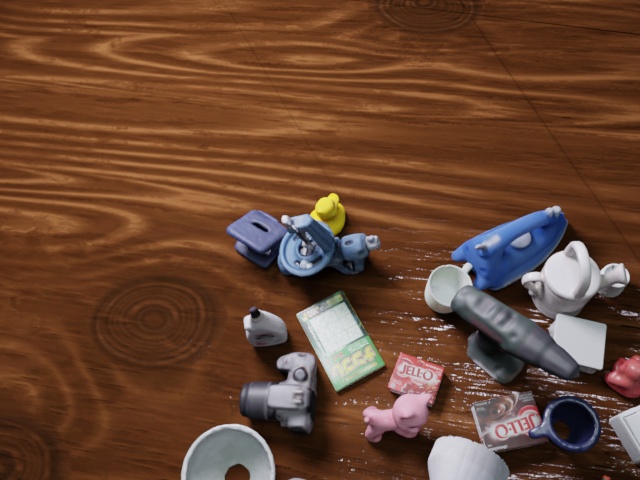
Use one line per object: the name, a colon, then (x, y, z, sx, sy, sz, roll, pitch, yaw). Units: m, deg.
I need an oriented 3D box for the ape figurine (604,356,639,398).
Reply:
ape figurine: (0.550, 0.237, 1.014, 0.078, 0.092, 0.076, -12, 63, 1)

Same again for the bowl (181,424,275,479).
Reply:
bowl: (-0.156, 0.418, 1.017, 0.167, 0.075, 0.167, -3, 64, 6)

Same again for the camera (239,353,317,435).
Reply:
camera: (-0.077, 0.281, 1.061, 0.136, 0.101, 0.143, 0, 64, 7)

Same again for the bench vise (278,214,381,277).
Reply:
bench vise: (0.006, -0.006, 1.126, 0.207, 0.220, 0.121, -22, 63, -4)

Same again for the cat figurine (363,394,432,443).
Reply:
cat figurine: (0.137, 0.311, 1.011, 0.127, 0.118, 0.067, -10, 63, 2)

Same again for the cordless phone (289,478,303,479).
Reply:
cordless phone: (-0.049, 0.461, 0.921, 0.094, 0.185, 0.147, 12, 66, 13)

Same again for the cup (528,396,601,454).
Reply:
cup: (0.409, 0.326, 0.985, 0.117, 0.095, 0.091, -15, 63, -1)

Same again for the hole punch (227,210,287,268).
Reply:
hole punch: (-0.131, -0.014, 1.218, 0.108, 0.091, 0.101, 30, 71, 20)

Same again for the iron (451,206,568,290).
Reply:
iron: (0.394, -0.009, 1.126, 0.258, 0.141, 0.118, -28, 64, -7)

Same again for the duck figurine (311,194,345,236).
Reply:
duck figurine: (0.011, -0.053, 1.224, 0.077, 0.086, 0.105, 29, 71, 19)

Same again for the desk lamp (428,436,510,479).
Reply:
desk lamp: (0.201, 0.425, 0.893, 0.117, 0.214, 0.203, 22, 68, 17)

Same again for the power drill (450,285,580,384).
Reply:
power drill: (0.328, 0.180, 1.003, 0.229, 0.209, 0.076, 39, 74, 22)

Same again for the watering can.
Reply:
watering can: (0.466, 0.067, 1.050, 0.173, 0.194, 0.101, -21, 63, -3)

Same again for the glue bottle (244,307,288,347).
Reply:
glue bottle: (-0.111, 0.160, 1.084, 0.078, 0.173, 0.037, -12, 63, 1)
